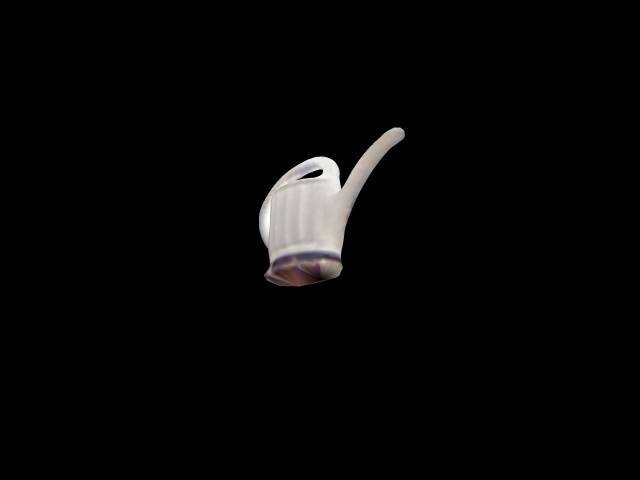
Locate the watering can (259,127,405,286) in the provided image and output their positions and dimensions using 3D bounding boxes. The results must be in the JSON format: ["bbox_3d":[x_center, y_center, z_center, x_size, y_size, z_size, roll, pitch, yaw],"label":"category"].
[{"bbox_3d":[0.003,-0.043,0.850,0.103,0.228,0.344,17,-25,-39],"label":"watering can"}]
